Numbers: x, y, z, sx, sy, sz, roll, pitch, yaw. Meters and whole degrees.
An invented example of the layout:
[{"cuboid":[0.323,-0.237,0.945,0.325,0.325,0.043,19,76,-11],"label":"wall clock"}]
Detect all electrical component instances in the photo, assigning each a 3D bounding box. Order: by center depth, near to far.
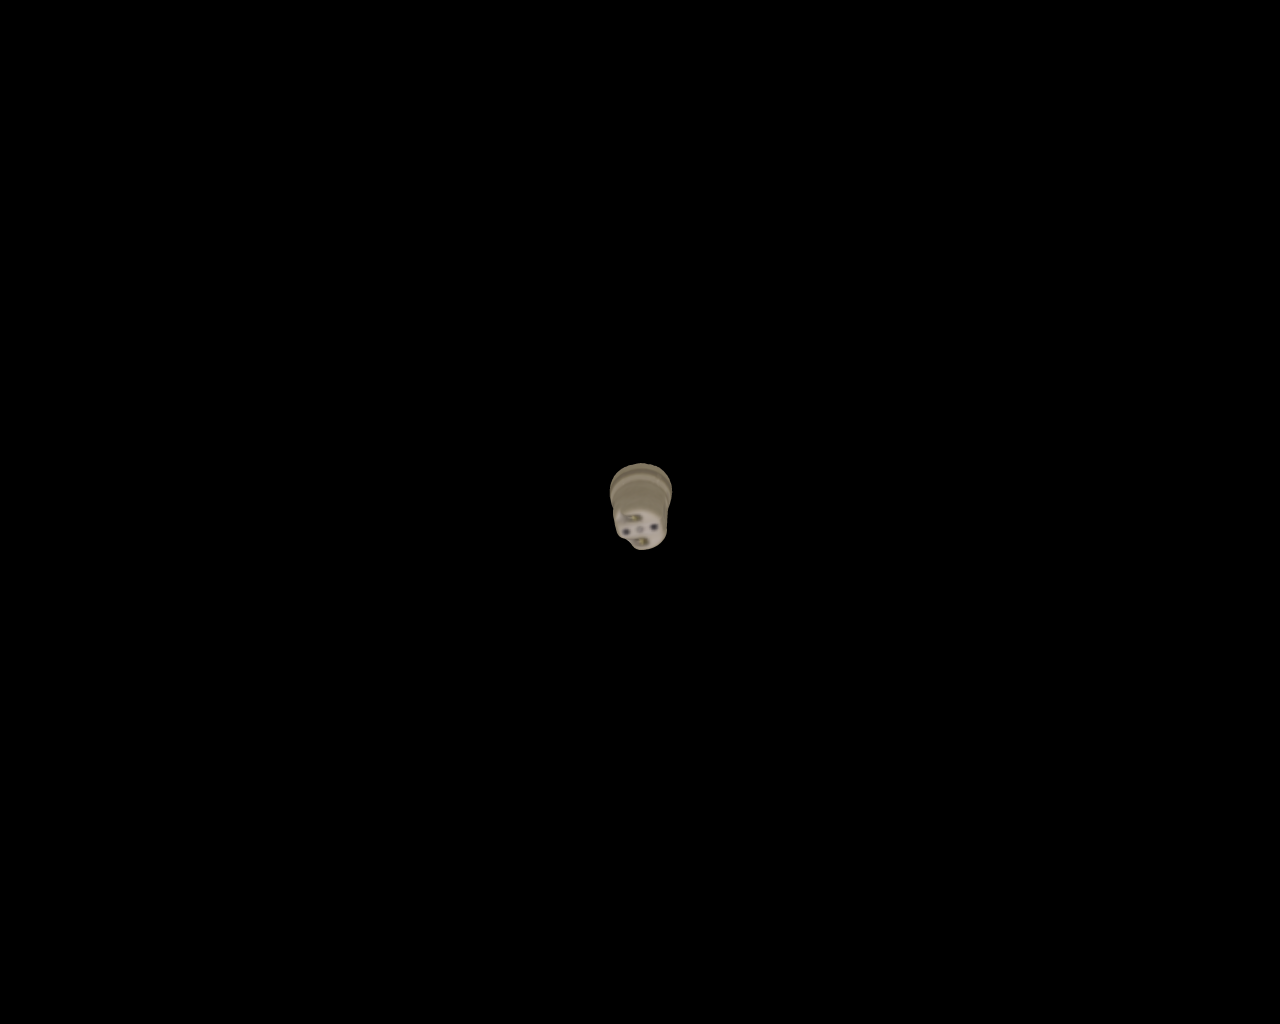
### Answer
[{"cuboid":[0.001,-0.003,0.650,0.040,0.040,0.046,0,36,0],"label":"electrical component"}]
